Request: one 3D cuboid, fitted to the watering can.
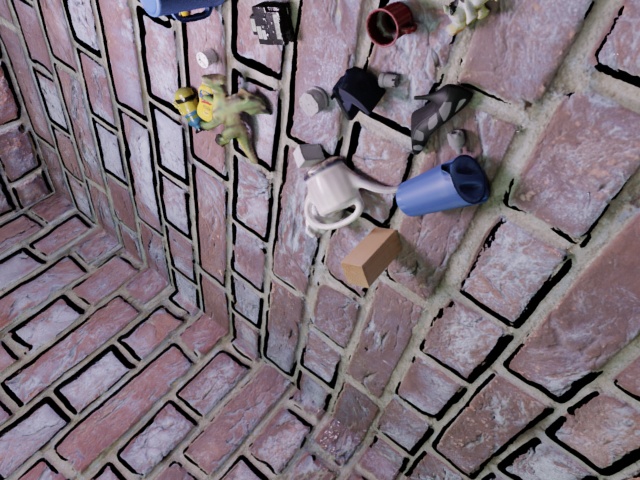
[{"bbox_3d":[0.081,-0.171,1.660,0.344,0.105,0.225,-26,86,26],"label":"watering can"}]

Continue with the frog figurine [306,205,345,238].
[{"bbox_3d":[0.005,-0.089,1.776,0.137,0.162,0.121,54,142,-8],"label":"frog figurine"}]

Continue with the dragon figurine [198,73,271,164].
[{"bbox_3d":[-0.278,-0.426,1.800,0.241,0.125,0.404,-11,140,39],"label":"dragon figurine"}]
